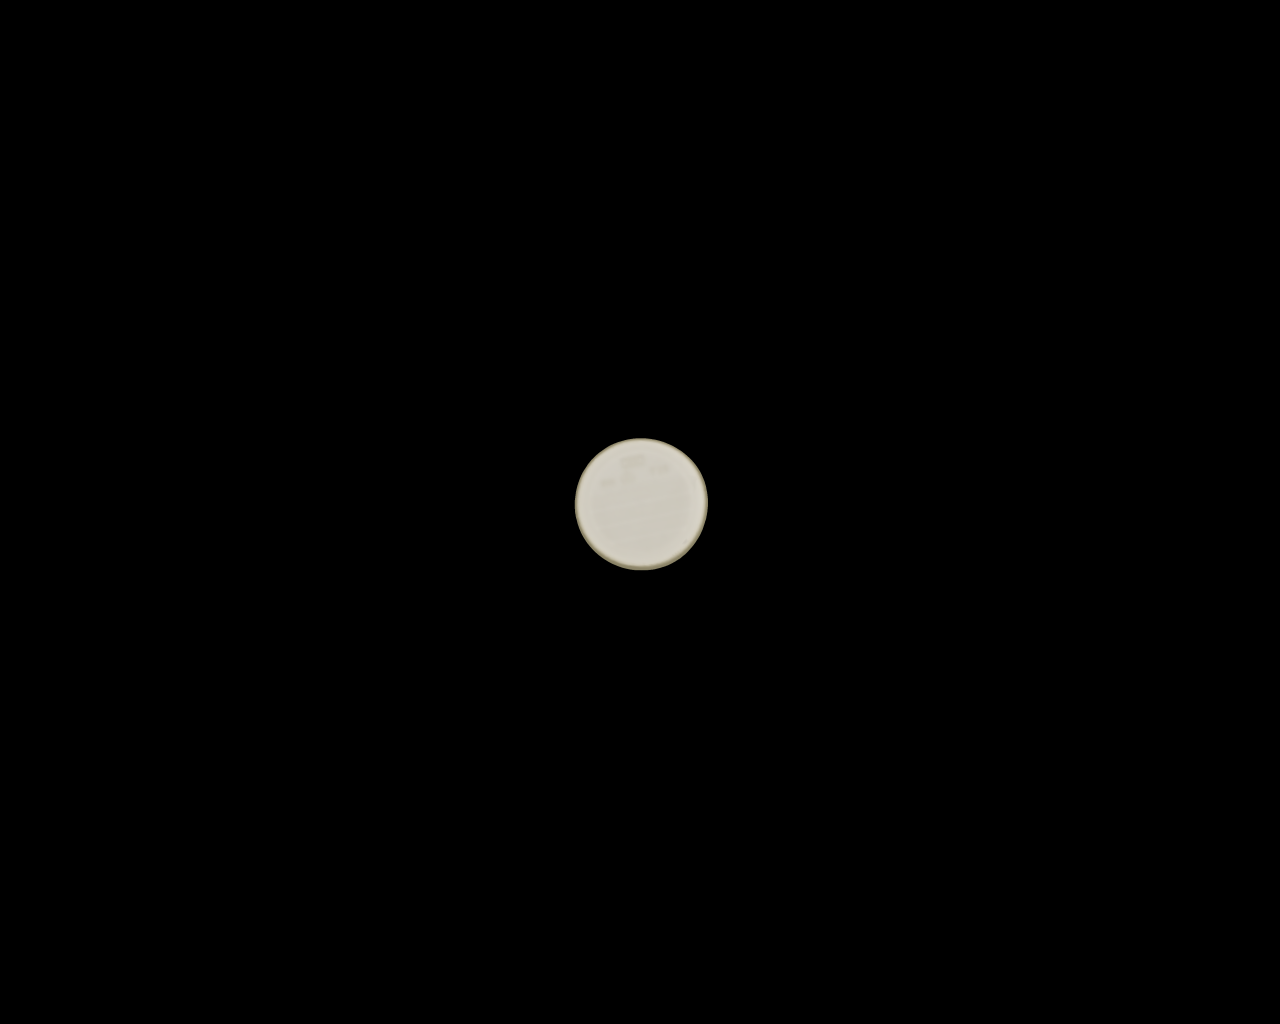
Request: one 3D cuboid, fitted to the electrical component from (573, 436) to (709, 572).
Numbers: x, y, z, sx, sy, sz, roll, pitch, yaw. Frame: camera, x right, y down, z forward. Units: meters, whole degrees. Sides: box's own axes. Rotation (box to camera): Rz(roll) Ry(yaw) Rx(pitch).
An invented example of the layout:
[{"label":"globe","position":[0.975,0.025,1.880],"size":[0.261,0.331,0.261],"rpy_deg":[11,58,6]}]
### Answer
[{"label":"electrical component","position":[0.001,-0.003,0.650],"size":[0.080,0.080,0.051],"rpy_deg":[0,-7,0]}]
